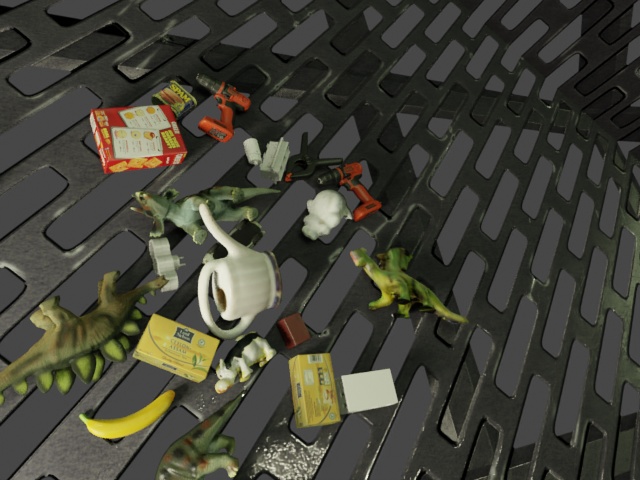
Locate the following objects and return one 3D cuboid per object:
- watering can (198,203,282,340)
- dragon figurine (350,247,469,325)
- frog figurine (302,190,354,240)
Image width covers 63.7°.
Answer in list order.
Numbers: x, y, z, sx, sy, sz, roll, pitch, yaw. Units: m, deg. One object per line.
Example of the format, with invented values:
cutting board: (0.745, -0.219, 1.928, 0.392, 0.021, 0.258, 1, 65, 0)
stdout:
watering can: (-0.202, 0.073, 1.290, 0.225, 0.104, 0.346, -8, 99, -40)
dragon figurine: (0.267, 0.119, 1.578, 0.408, 0.120, 0.249, 17, 50, -21)
frog figurine: (0.005, -0.077, 1.534, 0.161, 0.120, 0.139, -27, 46, -27)
